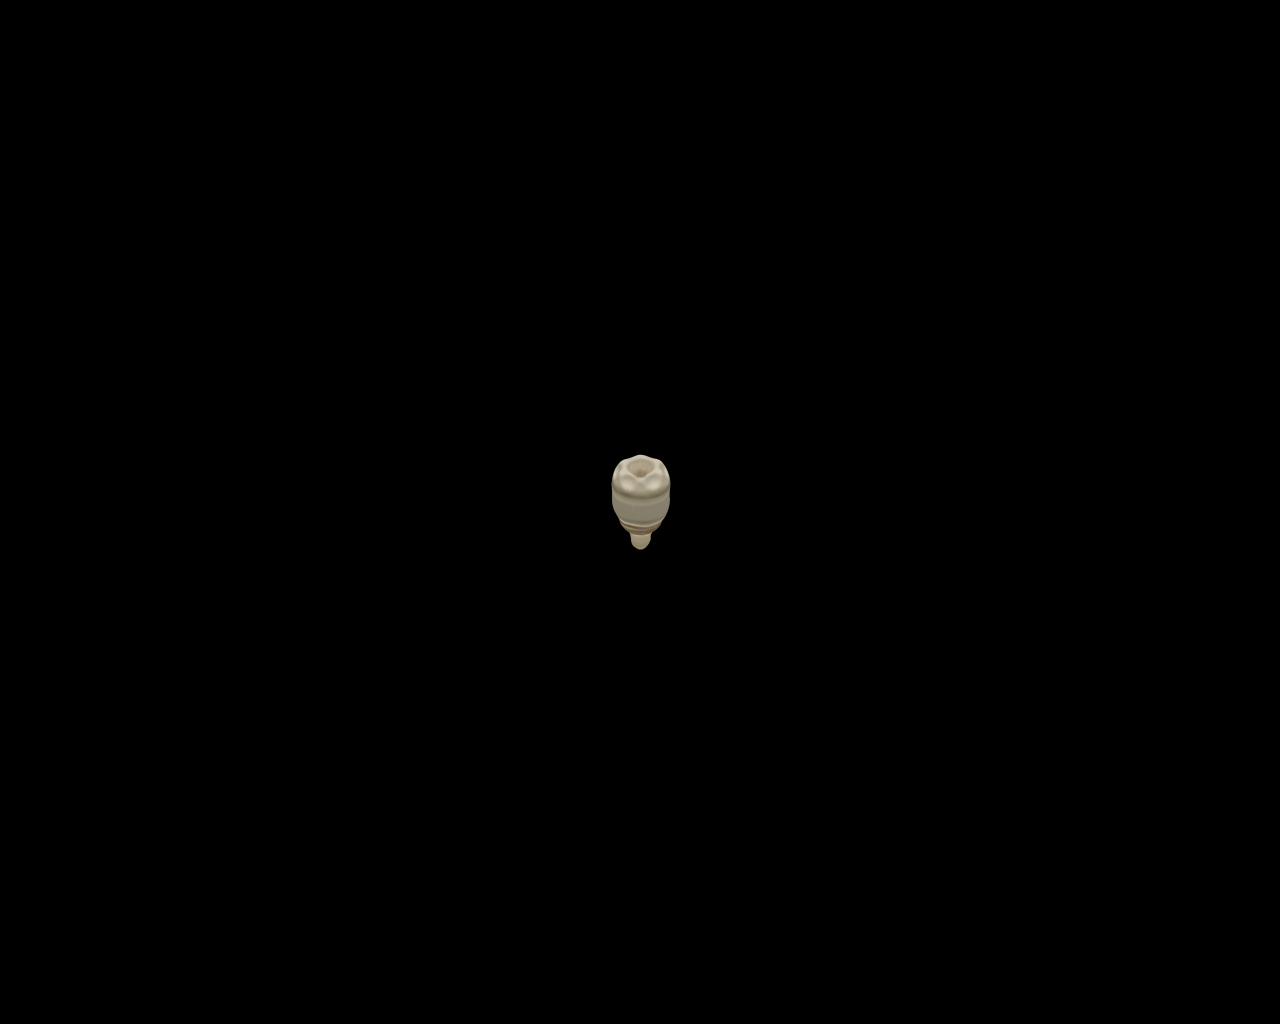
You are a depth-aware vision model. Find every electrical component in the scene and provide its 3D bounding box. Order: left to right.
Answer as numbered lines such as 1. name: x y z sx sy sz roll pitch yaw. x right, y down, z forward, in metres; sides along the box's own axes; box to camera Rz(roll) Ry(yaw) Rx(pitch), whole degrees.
1. electrical component: 0.001 -0.003 0.650 0.035 0.061 0.035 0 35 0
